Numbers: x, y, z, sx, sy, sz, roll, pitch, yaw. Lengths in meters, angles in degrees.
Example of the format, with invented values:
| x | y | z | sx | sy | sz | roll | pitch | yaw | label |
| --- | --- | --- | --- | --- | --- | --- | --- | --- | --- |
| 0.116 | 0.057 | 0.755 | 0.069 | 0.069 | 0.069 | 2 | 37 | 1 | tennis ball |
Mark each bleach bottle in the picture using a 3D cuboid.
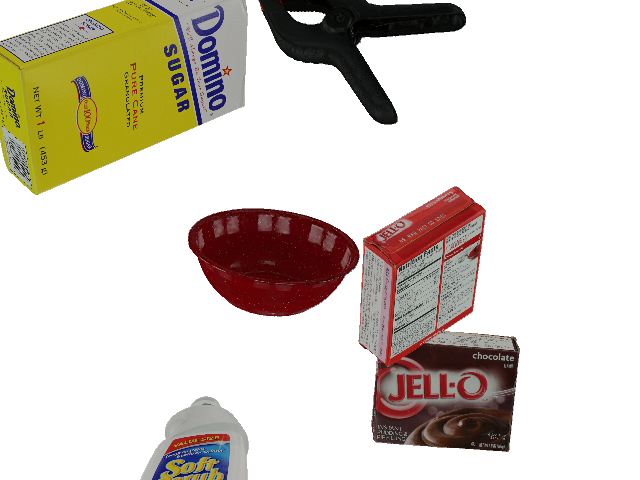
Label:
| x | y | z | sx | sy | sz | roll | pitch | yaw | label |
| --- | --- | --- | --- | --- | --- | --- | --- | --- | --- |
| -0.112 | 0.209 | 0.891 | 0.102 | 0.068 | 0.251 | -2 | 24 | -1 | bleach bottle |

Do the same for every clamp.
| x | y | z | sx | sy | sz | roll | pitch | yaw | label |
| --- | --- | --- | --- | --- | --- | --- | --- | --- | --- |
| 0.029 | -0.174 | 0.864 | 0.172 | 0.120 | 0.039 | 37 | -23 | 21 | clamp |

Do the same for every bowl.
| x | y | z | sx | sy | sz | roll | pitch | yaw | label |
| --- | --- | --- | --- | --- | --- | --- | --- | --- | --- |
| -0.046 | 0.026 | 1.005 | 0.162 | 0.055 | 0.162 | 6 | 24 | -3 | bowl |

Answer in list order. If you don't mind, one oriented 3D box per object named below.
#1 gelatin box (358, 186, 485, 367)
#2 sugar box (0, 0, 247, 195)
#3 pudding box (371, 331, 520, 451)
| x | y | z | sx | sy | sz | roll | pitch | yaw | label |
| --- | --- | --- | --- | --- | --- | --- | --- | --- | --- |
| 0.058 | 0.021 | 0.627 | 0.073 | 0.089 | 0.030 | -30 | 50 | -28 | gelatin box |
| -0.126 | -0.106 | 0.699 | 0.175 | 0.093 | 0.048 | -27 | 48 | -33 | sugar box |
| 0.100 | 0.120 | 0.864 | 0.113 | 0.090 | 0.039 | 3 | 19 | 2 | pudding box |
